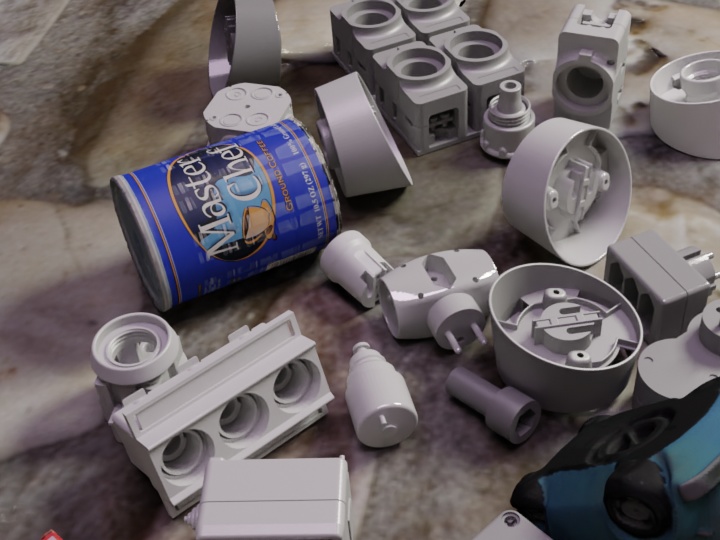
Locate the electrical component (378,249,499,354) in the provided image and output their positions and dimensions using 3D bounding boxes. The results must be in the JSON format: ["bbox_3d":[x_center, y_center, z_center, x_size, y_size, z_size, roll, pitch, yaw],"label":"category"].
[{"bbox_3d":[0.062,0.028,0.739,0.077,0.043,0.079,-16,43,-12],"label":"electrical component"}]

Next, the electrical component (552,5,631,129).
[{"bbox_3d":[0.194,-0.167,0.904,0.050,0.089,0.055,13,46,19],"label":"electrical component"}]

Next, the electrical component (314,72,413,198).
[{"bbox_3d":[0.001,-0.107,0.856,0.064,0.099,0.099,-17,43,-3],"label":"electrical component"}]

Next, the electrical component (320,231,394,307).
[{"bbox_3d":[0.000,0.000,0.780,0.040,0.040,0.046,-30,54,-25],"label":"electrical component"}]

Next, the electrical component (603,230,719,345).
[{"bbox_3d":[0.219,0.007,0.744,0.077,0.047,0.065,-20,44,-15],"label":"electrical component"}]

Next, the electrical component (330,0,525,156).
[{"bbox_3d":[0.056,-0.190,0.964,0.105,0.060,0.186,-20,44,-15],"label":"electrical component"}]

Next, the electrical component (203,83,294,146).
[{"bbox_3d":[-0.092,-0.117,0.906,0.080,0.051,0.080,-3,43,3],"label":"electrical component"}]

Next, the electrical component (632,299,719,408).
[{"bbox_3d":[0.234,0.044,0.683,0.138,0.073,0.052,-28,47,-23],"label":"electrical component"}]

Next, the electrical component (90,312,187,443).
[{"bbox_3d":[-0.145,0.066,0.708,0.058,0.057,0.078,3,43,9],"label":"electrical component"}]

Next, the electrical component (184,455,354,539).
[{"bbox_3d":[-0.053,0.148,0.607,0.096,0.061,0.061,-2,43,4],"label":"electrical component"}]

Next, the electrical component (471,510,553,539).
[{"bbox_3d":[0.080,0.196,0.545,0.109,0.056,0.109,-34,50,-28],"label":"electrical component"}]

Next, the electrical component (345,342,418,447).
[{"bbox_3d":[0.010,0.078,0.693,0.040,0.040,0.078,-12,43,-8],"label":"electrical component"}]

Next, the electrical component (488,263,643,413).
[{"bbox_3d":[0.133,0.042,0.701,0.099,0.064,0.099,-3,43,3],"label":"electrical component"}]

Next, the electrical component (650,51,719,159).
[{"bbox_3d":[0.293,-0.139,0.901,0.099,0.064,0.099,-13,34,9],"label":"electrical component"}]

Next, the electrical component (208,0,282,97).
[{"bbox_3d":[-0.106,-0.208,0.976,0.064,0.099,0.099,-9,42,-13],"label":"electrical component"}]

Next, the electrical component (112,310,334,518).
[{"bbox_3d":[-0.087,0.085,0.672,0.121,0.078,0.063,-32,30,-26],"label":"electrical component"}]

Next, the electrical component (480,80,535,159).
[{"bbox_3d":[0.123,-0.126,0.886,0.048,0.062,0.048,-3,43,3],"label":"electrical component"}]

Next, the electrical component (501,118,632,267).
[{"bbox_3d":[0.154,-0.060,0.790,0.099,0.099,0.064,-32,43,-26],"label":"electrical component"}]
